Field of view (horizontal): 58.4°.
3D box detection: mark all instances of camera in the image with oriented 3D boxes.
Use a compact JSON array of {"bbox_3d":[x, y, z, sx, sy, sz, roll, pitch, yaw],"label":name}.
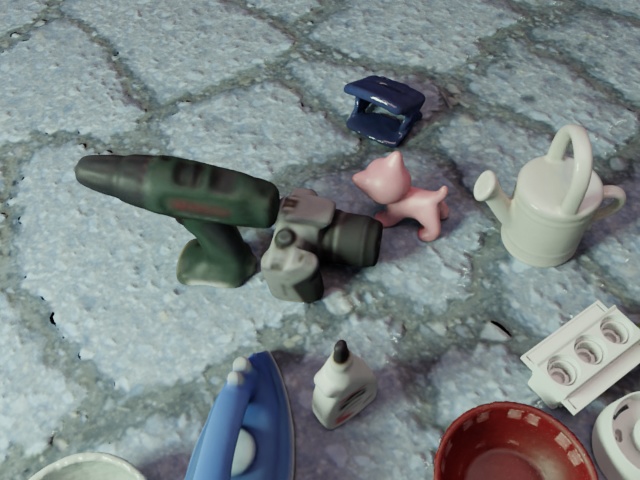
[{"bbox_3d":[0.007,0.003,0.740,0.136,0.101,0.143,9,58,11],"label":"camera"}]

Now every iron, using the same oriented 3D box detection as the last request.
[{"bbox_3d":[-0.089,0.210,0.587,0.118,0.141,0.258,3,57,7],"label":"iron"}]

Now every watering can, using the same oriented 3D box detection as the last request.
[{"bbox_3d":[0.281,-0.055,0.698,0.173,0.194,0.100,-17,57,-6],"label":"watering can"}]

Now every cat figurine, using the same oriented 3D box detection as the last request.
[{"bbox_3d":[0.111,-0.067,0.767,0.127,0.118,0.067,16,59,15],"label":"cat figurine"}]

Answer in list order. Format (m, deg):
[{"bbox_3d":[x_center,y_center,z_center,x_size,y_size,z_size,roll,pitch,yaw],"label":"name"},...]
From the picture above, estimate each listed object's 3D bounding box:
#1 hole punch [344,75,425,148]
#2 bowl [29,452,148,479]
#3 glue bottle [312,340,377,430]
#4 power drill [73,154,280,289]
[{"bbox_3d":[0.099,-0.216,0.883,0.108,0.091,0.101,29,63,22],"label":"hole punch"},{"bbox_3d":[-0.233,0.307,0.575,0.167,0.075,0.167,-2,56,4],"label":"bowl"},{"bbox_3d":[0.024,0.145,0.600,0.078,0.173,0.037,-36,60,-17],"label":"glue bottle"},{"bbox_3d":[-0.158,-0.023,0.708,0.229,0.209,0.075,2,57,7],"label":"power drill"}]
